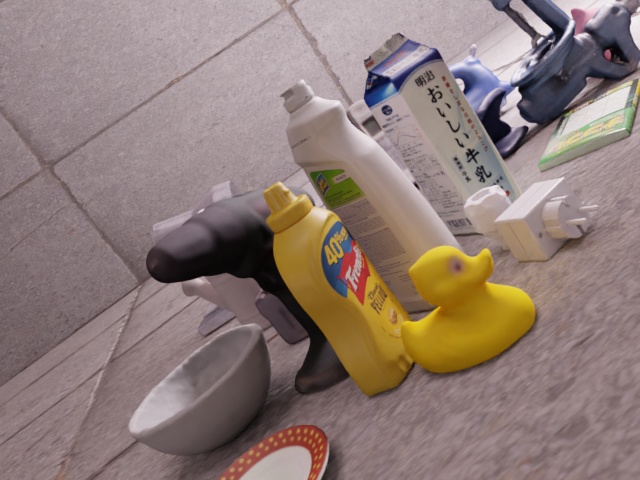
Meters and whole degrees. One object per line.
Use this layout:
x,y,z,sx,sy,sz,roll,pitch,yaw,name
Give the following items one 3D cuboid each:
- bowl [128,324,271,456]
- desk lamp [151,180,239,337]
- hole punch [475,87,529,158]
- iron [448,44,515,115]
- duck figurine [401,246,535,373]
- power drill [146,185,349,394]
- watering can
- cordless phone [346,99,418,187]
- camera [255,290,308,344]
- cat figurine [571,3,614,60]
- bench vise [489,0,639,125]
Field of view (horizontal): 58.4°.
-0.110,0.167,0.599,0.167,0.075,0.167,-34,12,8,bowl
-0.186,0.027,1.029,0.203,0.214,0.118,-34,12,6,desk lamp
0.248,-0.167,0.883,0.100,0.091,0.109,-22,18,48,hole punch
0.249,-0.266,1.151,0.258,0.141,0.118,-34,12,5,iron
0.102,0.047,0.449,0.104,0.086,0.077,-31,12,19,duck figurine
-0.042,0.043,0.569,0.075,0.208,0.230,-28,14,31,power drill
-0.131,0.042,0.863,0.173,0.194,0.101,-36,12,-2,watering can
0.144,-0.191,1.037,0.148,0.185,0.094,-39,12,-18,cordless phone
-0.007,0.041,0.746,0.136,0.101,0.143,-31,12,19,camera
0.427,-0.319,0.915,0.067,0.118,0.127,-40,13,-23,cat figurine
0.350,-0.312,0.852,0.207,0.220,0.121,-36,12,-4,bench vise
